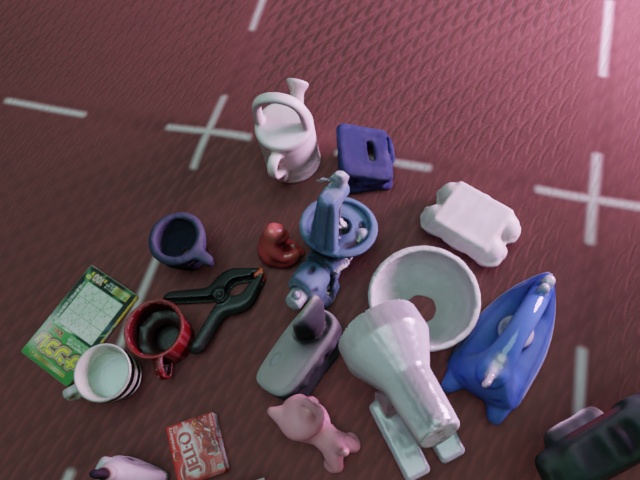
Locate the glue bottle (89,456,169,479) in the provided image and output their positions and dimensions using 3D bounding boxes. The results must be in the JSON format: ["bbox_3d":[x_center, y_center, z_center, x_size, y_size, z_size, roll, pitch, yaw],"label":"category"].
[{"bbox_3d":[-0.268,0.318,0.776,0.078,0.173,0.037,18,70,13],"label":"glue bottle"}]

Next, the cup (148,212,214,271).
[{"bbox_3d":[-0.213,0.019,0.942,0.117,0.095,0.092,31,73,17],"label":"cup"}]

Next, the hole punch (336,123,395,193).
[{"bbox_3d":[0.078,-0.145,0.987,0.101,0.091,0.108,-7,66,3],"label":"hole punch"}]

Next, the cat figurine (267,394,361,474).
[{"bbox_3d":[-0.008,0.265,0.803,0.127,0.118,0.067,35,74,18],"label":"cat figurine"}]

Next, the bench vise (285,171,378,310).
[{"bbox_3d":[0.020,0.005,0.857,0.121,0.220,0.207,9,68,10],"label":"bench vise"}]

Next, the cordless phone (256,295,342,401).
[{"bbox_3d":[-0.036,0.150,0.819,0.094,0.185,0.148,28,72,17],"label":"cordless phone"}]

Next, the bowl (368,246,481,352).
[{"bbox_3d":[0.159,0.098,0.882,0.167,0.075,0.167,-2,67,5],"label":"bowl"}]

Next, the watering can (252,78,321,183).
[{"bbox_3d":[-0.059,-0.191,0.964,0.101,0.194,0.173,-9,66,2],"label":"watering can"}]

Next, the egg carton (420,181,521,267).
[{"bbox_3d":[0.244,-0.026,0.930,0.150,0.069,0.107,32,73,18],"label":"egg carton"}]

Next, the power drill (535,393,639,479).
[{"bbox_3d":[0.369,0.247,0.724,0.230,0.208,0.075,-29,67,-7],"label":"power drill"}]

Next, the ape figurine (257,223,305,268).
[{"bbox_3d":[-0.070,0.003,0.937,0.076,0.092,0.077,-17,66,-2],"label":"ape figurine"}]

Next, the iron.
[{"bbox_3d":[0.283,0.127,0.821,0.118,0.141,0.258,32,73,18],"label":"iron"}]

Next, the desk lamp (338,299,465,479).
[{"bbox_3d":[0.118,0.202,0.765,0.118,0.214,0.203,-27,67,-6],"label":"desk lamp"}]
